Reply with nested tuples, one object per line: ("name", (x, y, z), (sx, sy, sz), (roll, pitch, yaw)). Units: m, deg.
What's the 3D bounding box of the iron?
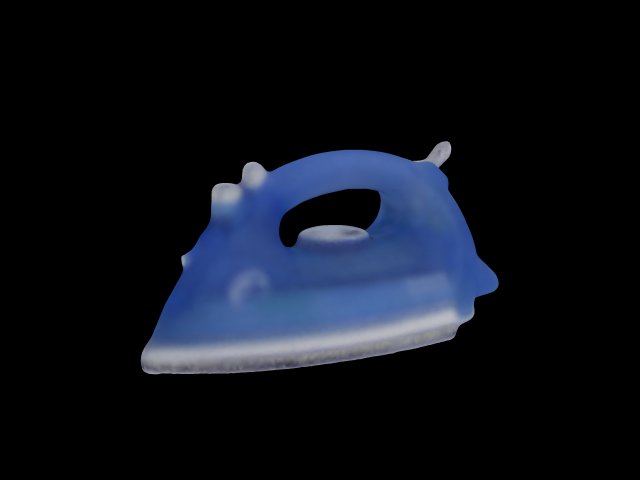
("iron", (0.004, 0.001, 0.400), (0.259, 0.141, 0.118), (-5, 10, -32))
